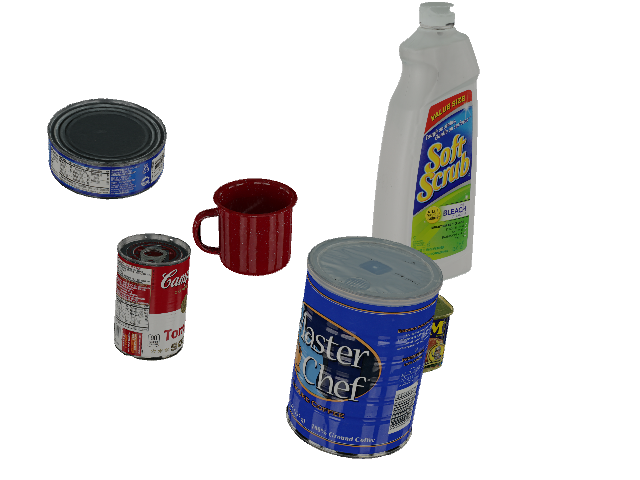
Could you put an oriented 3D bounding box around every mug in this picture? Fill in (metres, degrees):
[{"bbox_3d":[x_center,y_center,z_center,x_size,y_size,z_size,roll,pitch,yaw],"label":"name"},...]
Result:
[{"bbox_3d":[-0.085,-0.012,1.193,0.117,0.081,0.093,-7,30,-15],"label":"mug"}]

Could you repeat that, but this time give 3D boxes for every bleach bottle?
[{"bbox_3d":[0.094,-0.087,0.970,0.102,0.251,0.068,-11,23,-28],"label":"bleach bottle"}]

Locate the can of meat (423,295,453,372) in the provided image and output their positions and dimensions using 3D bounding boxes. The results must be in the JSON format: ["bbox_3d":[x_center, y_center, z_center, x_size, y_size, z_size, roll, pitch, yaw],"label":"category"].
[{"bbox_3d":[0.107,0.118,1.313,0.102,0.084,0.057,-7,29,-24],"label":"can of meat"}]

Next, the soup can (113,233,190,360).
[{"bbox_3d":[-0.159,0.053,1.005,0.068,0.102,0.068,6,22,-3],"label":"soup can"}]

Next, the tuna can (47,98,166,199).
[{"bbox_3d":[-0.157,-0.068,0.788,0.086,0.034,0.086,6,38,-5],"label":"tuna can"}]

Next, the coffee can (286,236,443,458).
[{"bbox_3d":[0.032,0.081,0.825,0.102,0.140,0.103,7,25,-3],"label":"coffee can"}]
